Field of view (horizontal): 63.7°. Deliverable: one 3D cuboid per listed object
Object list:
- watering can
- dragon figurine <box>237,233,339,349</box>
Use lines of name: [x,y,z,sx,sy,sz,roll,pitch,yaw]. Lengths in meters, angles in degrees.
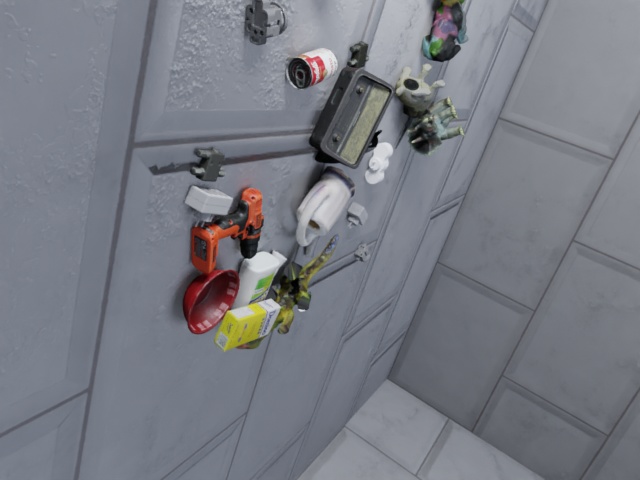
watering can: [0.004,-0.072,1.432,0.227,0.104,0.342,-56,170,-14]
dragon figurine: [-0.088,0.161,1.487,0.416,0.122,0.239,-47,178,-21]
